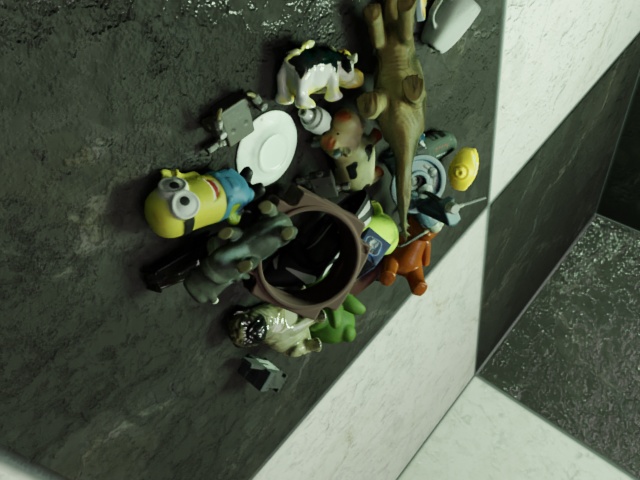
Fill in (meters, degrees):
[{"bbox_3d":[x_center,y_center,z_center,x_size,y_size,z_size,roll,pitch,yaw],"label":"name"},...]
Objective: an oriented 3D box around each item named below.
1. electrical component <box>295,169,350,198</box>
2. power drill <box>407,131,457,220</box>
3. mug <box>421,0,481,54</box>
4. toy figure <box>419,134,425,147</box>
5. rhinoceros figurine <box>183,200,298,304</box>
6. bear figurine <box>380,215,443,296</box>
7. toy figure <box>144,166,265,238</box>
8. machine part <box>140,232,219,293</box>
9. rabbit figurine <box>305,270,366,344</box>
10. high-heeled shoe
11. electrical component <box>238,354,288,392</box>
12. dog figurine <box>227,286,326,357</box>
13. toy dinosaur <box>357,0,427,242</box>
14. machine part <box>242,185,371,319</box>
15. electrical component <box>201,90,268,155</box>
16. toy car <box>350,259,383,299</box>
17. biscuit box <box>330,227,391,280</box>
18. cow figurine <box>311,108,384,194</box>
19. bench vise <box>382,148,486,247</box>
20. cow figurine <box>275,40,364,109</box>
[{"bbox_3d":[0.006,-0.102,0.973,0.063,0.094,0.021,67,21,-53],"label":"electrical component"},{"bbox_3d":[0.230,-0.148,1.254,0.232,0.086,0.207,-36,134,-37],"label":"power drill"},{"bbox_3d":[0.242,-0.420,1.033,0.109,0.081,0.107,1,125,-59],"label":"mug"},{"bbox_3d":[0.173,-0.238,1.107,0.154,0.058,0.064,35,64,-55],"label":"toy figure"},{"bbox_3d":[-0.121,0.020,0.810,0.190,0.073,0.112,-39,177,-13],"label":"rhinoceros figurine"},{"bbox_3d":[0.223,0.010,1.225,0.132,0.120,0.195,-84,-162,-52],"label":"bear figurine"},{"bbox_3d":[-0.165,-0.055,0.778,0.180,0.082,0.089,-22,139,-48],"label":"toy figure"},{"bbox_3d":[-0.209,0.040,0.836,0.139,0.039,0.084,-26,141,-43],"label":"machine part"},{"bbox_3d":[0.011,0.136,1.135,0.121,0.159,0.170,-30,123,-23],"label":"rabbit figurine"},{"bbox_3d":[-0.002,-0.003,1.003,0.249,0.086,0.145,-29,151,-32],"label":"high-heeled shoe"},{"bbox_3d":[-0.126,0.274,1.107,0.047,0.075,0.119,-59,152,-1],"label":"electrical component"},{"bbox_3d":[-0.103,0.187,1.066,0.190,0.121,0.172,-13,124,-32],"label":"dog figurine"},{"bbox_3d":[0.138,-0.234,0.923,0.198,0.105,0.471,8,84,-72],"label":"toy dinosaur"},{"bbox_3d":[-0.028,0.022,0.935,0.201,0.087,0.201,26,96,-24],"label":"machine part"},{"bbox_3d":[-0.123,-0.172,0.769,0.102,0.045,0.078,-37,141,-30],"label":"electrical component"},{"bbox_3d":[0.104,0.083,1.285,0.202,0.053,0.089,-32,135,-42],"label":"toy car"},{"bbox_3d":[0.075,0.040,1.106,0.059,0.063,0.202,-51,-179,-22],"label":"biscuit box"},{"bbox_3d":[0.052,-0.160,0.989,0.127,0.086,0.194,-45,150,-23],"label":"cow figurine"},{"bbox_3d":[0.211,-0.077,1.063,0.129,0.241,0.223,-26,117,-8],"label":"bench vise"},{"bbox_3d":[0.005,-0.270,0.848,0.167,0.068,0.098,-30,132,-39],"label":"cow figurine"}]
